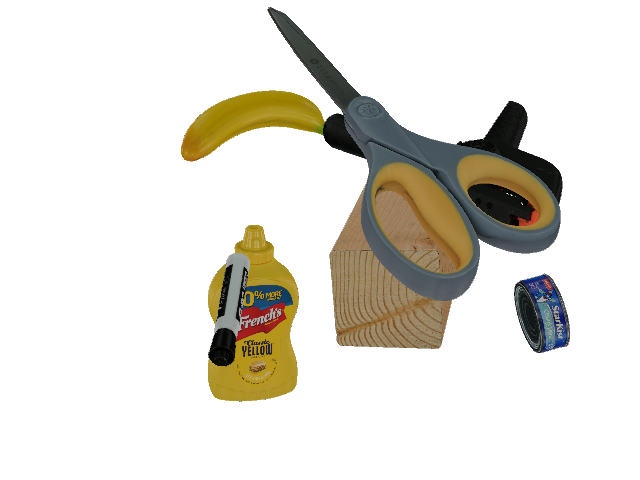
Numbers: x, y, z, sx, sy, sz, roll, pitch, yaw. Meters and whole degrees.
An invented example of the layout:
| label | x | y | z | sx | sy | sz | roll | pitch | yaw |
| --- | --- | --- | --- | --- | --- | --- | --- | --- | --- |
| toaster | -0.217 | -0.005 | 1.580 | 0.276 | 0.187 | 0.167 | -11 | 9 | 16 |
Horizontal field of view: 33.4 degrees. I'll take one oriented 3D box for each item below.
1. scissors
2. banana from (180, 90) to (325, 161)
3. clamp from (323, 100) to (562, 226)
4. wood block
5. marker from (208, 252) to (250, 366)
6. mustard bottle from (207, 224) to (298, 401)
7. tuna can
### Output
| label | x | y | z | sx | sy | sz | roll | pitch | yaw |
| --- | --- | --- | --- | --- | --- | --- | --- | --- | --- |
| scissors | 0.042 | -0.052 | 0.495 | 0.096 | 0.202 | 0.016 | -5 | -43 | -14 |
| banana | -0.068 | -0.122 | 1.093 | 0.197 | 0.037 | 0.070 | -13 | 51 | -37 |
| clamp | 0.096 | -0.051 | 0.745 | 0.164 | 0.036 | 0.210 | -4 | 27 | -9 |
| wood block | 0.075 | 0.010 | 0.961 | 0.091 | 0.090 | 0.206 | 0 | 22 | 13 |
| marker | -0.067 | 0.051 | 0.791 | 0.020 | 0.020 | 0.121 | 0 | 34 | 3 |
| mustard bottle | -0.071 | 0.075 | 1.137 | 0.096 | 0.192 | 0.058 | -3 | 22 | -13 |
| tuna can | 0.249 | 0.083 | 1.205 | 0.033 | 0.086 | 0.086 | -15 | 1 | -5 |
